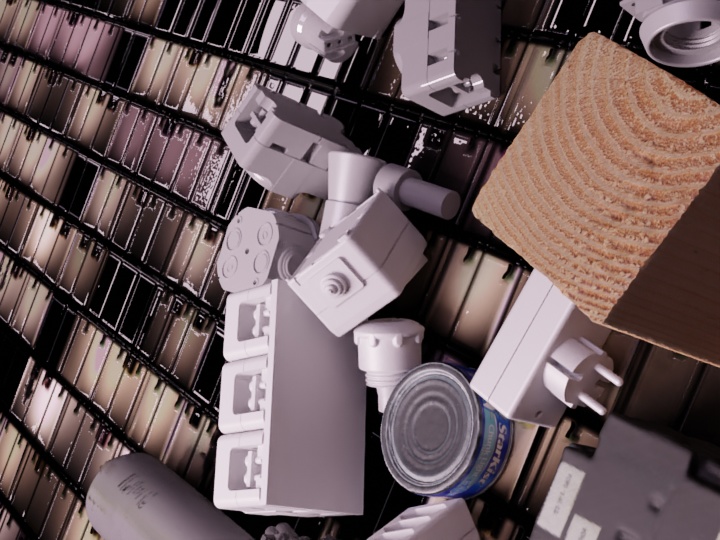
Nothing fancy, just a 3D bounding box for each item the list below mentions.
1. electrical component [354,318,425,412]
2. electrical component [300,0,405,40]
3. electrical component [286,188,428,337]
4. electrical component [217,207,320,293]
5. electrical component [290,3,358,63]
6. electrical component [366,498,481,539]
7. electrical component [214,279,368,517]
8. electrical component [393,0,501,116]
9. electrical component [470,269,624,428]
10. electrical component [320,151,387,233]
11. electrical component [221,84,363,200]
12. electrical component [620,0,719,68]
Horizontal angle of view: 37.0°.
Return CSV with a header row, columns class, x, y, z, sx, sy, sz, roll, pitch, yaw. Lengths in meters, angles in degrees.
class,x,y,z,sx,sy,sz,roll,pitch,yaw
electrical component,0.020,0.064,0.723,0.048,0.048,0.062,2,96,47
electrical component,-0.022,-0.234,0.819,0.113,0.078,0.057,44,114,21
electrical component,0.000,0.000,0.725,0.062,0.061,0.096,-36,11,30
electrical component,-0.068,-0.009,0.833,0.080,0.051,0.080,-18,65,42
electrical component,-0.028,-0.191,0.862,0.046,0.040,0.040,43,108,40
electrical component,0.043,0.188,0.647,0.047,0.066,0.076,-22,91,40
electrical component,-0.048,0.092,0.749,0.062,0.089,0.150,-15,66,43
electrical component,0.061,-0.159,0.750,0.056,0.050,0.089,-12,68,44
electrical component,0.119,0.054,0.619,0.076,0.047,0.083,39,105,46
electrical component,-0.007,-0.051,0.793,0.044,0.044,0.065,10,89,48
electrical component,-0.054,-0.093,0.818,0.055,0.089,0.050,-51,46,21
electrical component,0.188,-0.152,0.610,0.078,0.058,0.057,-15,63,43
